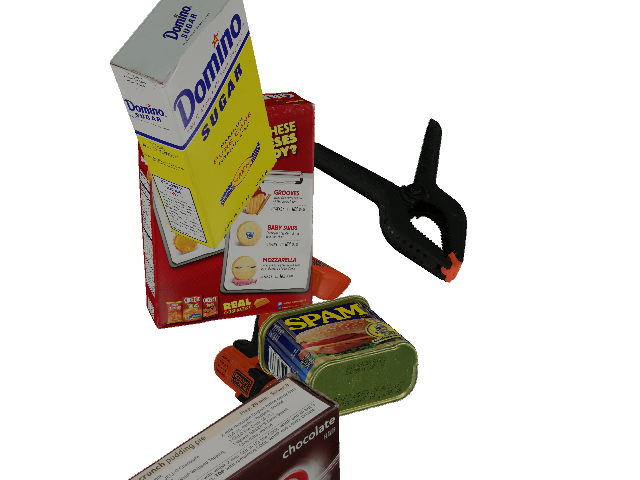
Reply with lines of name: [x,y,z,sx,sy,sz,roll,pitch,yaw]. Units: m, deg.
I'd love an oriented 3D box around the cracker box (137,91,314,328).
cracker box: [-0.092,-0.032,1.049,0.164,0.214,0.072,-7,21,-20]

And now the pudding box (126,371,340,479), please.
pudding box: [-0.041,0.127,0.494,0.039,0.090,0.113,30,47,34]

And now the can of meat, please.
can of meat: [0.014,0.091,0.834,0.101,0.057,0.084,-11,27,-25]

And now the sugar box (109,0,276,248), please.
sugar box: [-0.078,-0.082,0.712,0.048,0.093,0.176,22,-28,18]

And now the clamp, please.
clamp: [0.085,-0.044,1.139,0.164,0.210,0.036,-8,-36,-17]

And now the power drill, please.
power drill: [-0.035,0.113,1.206,0.057,0.188,0.185,14,11,-46]
